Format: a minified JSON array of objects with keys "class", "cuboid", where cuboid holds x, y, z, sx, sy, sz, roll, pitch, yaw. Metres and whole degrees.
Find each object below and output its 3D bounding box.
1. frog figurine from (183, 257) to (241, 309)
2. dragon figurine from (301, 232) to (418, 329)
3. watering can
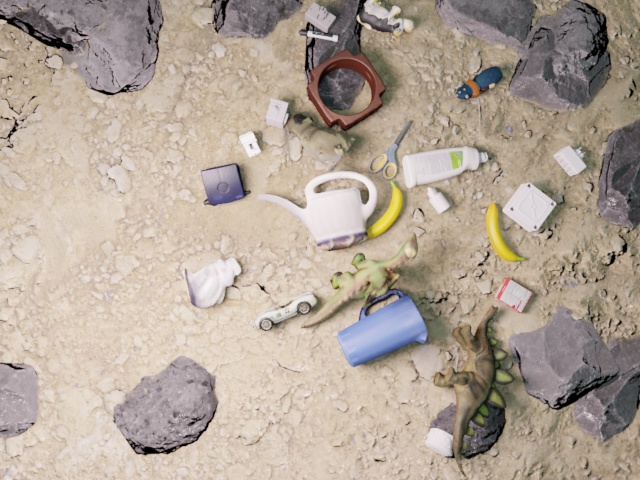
[{"class":"frog figurine","cuboid":[-0.297,0.123,1.461,0.160,0.125,0.134,-13,121,-12]},{"class":"dragon figurine","cuboid":[0.118,0.129,1.421,0.412,0.242,0.122,-43,95,-7]},{"class":"watering can","cuboid":[0.005,-0.075,1.497,0.347,0.104,0.225,-12,87,3]}]
